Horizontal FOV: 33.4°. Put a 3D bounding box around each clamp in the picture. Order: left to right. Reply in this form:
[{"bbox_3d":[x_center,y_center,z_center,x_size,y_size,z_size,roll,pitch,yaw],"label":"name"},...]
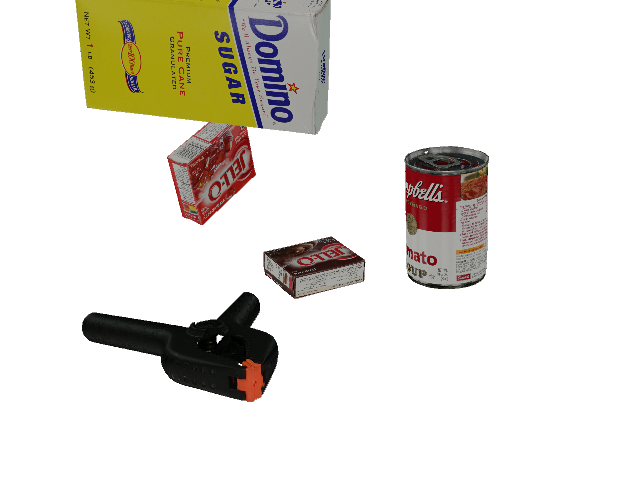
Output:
[{"bbox_3d":[-0.087,0.084,0.891,0.164,0.036,0.210,-10,16,-31],"label":"clamp"}]

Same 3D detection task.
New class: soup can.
[{"bbox_3d":[0.103,-0.019,0.877,0.068,0.102,0.068,-2,21,1],"label":"soup can"}]

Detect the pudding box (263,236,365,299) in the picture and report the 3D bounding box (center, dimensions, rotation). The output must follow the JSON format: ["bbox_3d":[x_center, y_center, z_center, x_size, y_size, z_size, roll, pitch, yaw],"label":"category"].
[{"bbox_3d":[-0.009,0.036,1.451,0.113,0.039,0.090,-15,27,-26],"label":"pudding box"}]

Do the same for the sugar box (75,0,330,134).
[{"bbox_3d":[-0.083,-0.133,0.765,0.176,0.093,0.048,8,34,12],"label":"sugar box"}]

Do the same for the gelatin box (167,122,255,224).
[{"bbox_3d":[-0.102,-0.071,1.020,0.030,0.073,0.089,21,48,29],"label":"gelatin box"}]
